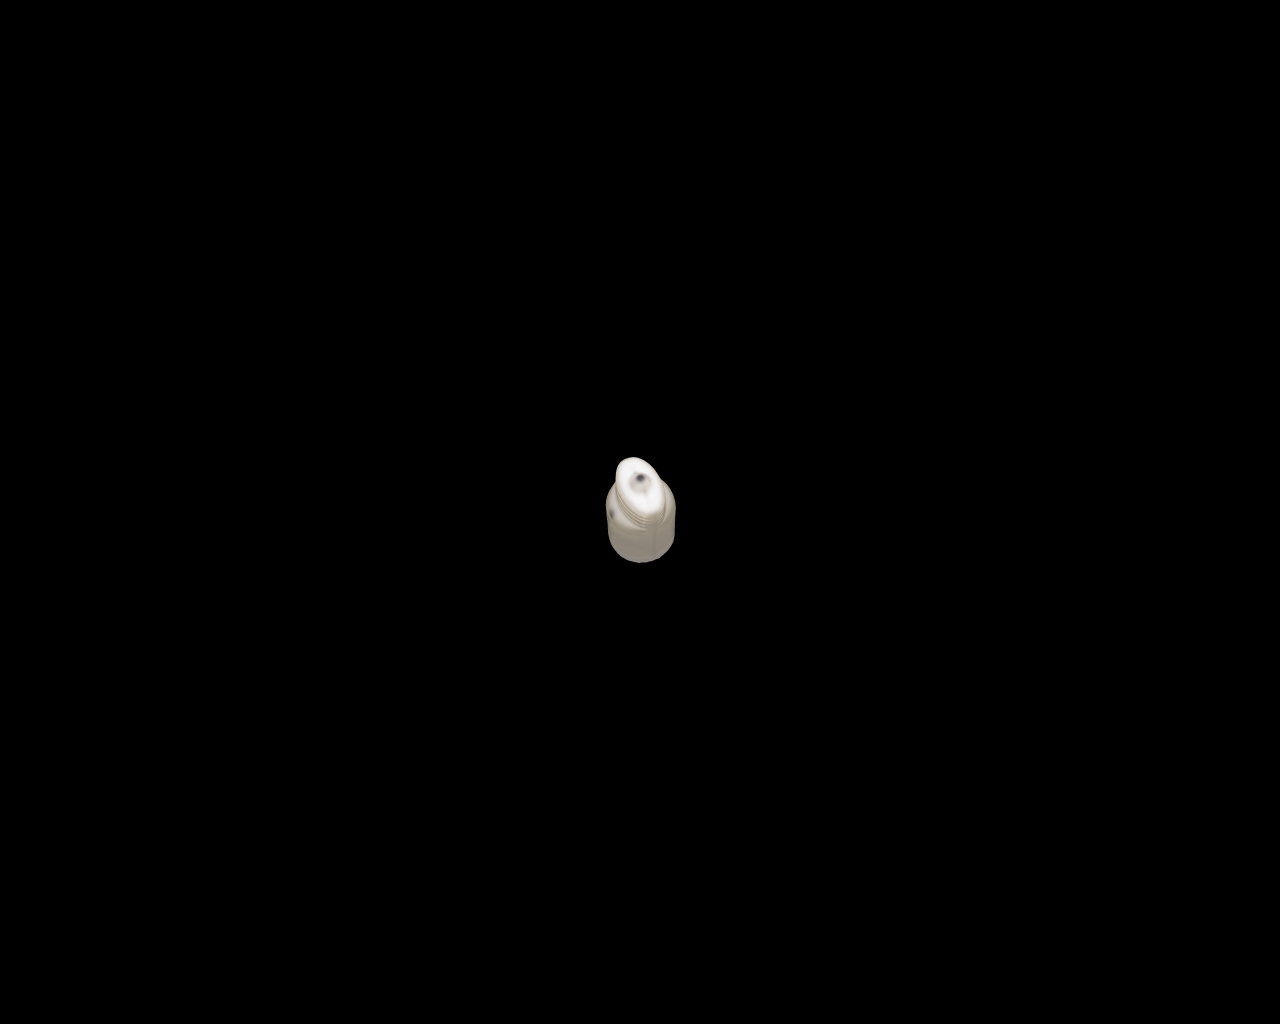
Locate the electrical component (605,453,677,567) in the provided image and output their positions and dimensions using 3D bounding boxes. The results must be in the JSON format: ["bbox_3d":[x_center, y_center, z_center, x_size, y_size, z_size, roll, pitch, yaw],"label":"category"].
[{"bbox_3d":[0.001,-0.003,0.650,0.043,0.043,0.080,0,-26,0],"label":"electrical component"}]
